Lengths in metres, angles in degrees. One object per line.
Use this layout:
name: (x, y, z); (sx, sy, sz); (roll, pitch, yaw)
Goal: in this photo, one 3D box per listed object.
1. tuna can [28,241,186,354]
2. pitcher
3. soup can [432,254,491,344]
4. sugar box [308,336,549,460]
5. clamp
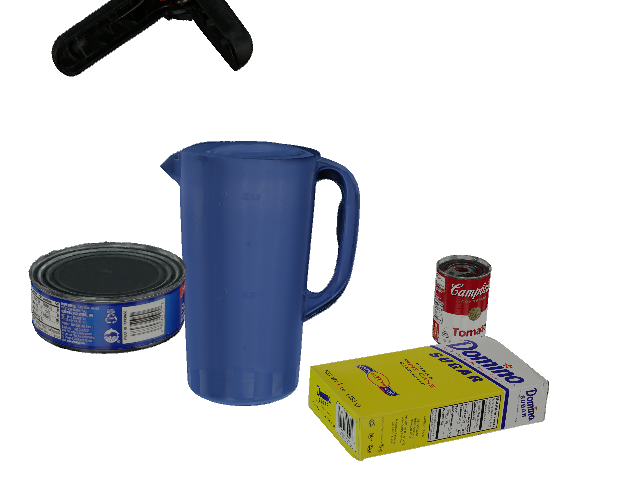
tuna can: (-0.117, 0.031, 0.594); (0.086, 0.034, 0.086); (3, 20, -1)
pitcher: (-0.060, 0.028, 1.011); (0.144, 0.243, 0.149); (-8, 15, -39)
soup can: (0.176, 0.078, 1.336); (0.068, 0.102, 0.068); (1, 23, -1)
sugar box: (0.088, 0.125, 0.877); (0.176, 0.048, 0.093); (-10, 25, -23)
clamp: (-0.082, -0.155, 0.670); (0.120, 0.171, 0.039); (10, -42, 12)
